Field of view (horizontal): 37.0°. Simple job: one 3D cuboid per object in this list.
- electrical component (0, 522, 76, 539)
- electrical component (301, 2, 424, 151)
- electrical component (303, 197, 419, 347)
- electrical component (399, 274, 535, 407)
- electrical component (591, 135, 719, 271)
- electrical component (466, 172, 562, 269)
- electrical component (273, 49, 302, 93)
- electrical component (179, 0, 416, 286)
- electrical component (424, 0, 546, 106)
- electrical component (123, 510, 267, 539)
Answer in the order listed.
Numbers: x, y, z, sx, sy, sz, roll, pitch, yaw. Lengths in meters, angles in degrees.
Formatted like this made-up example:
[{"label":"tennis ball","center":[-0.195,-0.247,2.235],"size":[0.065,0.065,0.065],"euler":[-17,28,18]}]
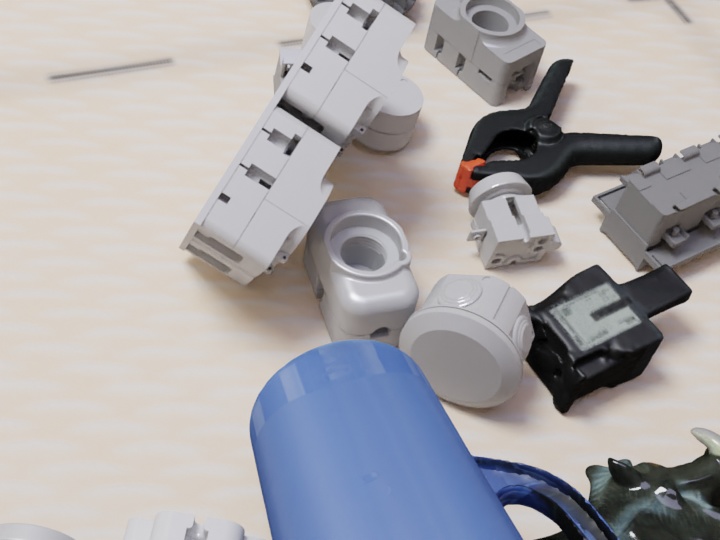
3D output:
[{"label":"electrical component","center":[-0.175,0.167,0.555],"size":[0.078,0.058,0.057],"euler":[9,54,-3]},{"label":"electrical component","center":[0.004,-0.165,0.838],"size":[0.052,0.073,0.138],"euler":[-13,55,-28]},{"label":"electrical component","center":[0.000,0.000,0.718],"size":[0.054,0.059,0.095],"euler":[-9,54,-17]},{"label":"electrical component","center":[0.070,0.044,0.684],"size":[0.080,0.080,0.051],"euler":[25,47,9]},{"label":"electrical component","center":[0.248,-0.055,0.805],"size":[0.121,0.063,0.078],"euler":[-22,59,-25]},{"label":"electrical component","center":[0.106,-0.037,0.777],"size":[0.066,0.048,0.055],"euler":[-8,61,-16]},{"label":"electrical component","center":[-0.041,-0.127,0.807],"size":[0.042,0.081,0.063],"euler":[0,74,-10]},{"label":"electrical component","center":[-0.039,-0.084,0.704],"size":[0.060,0.105,0.186],"euler":[32,76,-8]},{"label":"electrical component","center":[0.103,-0.190,0.891],"size":[0.050,0.055,0.089],"euler":[-30,63,-29]},{"label":"electrical component","center":[-0.091,0.168,0.570],"size":[0.078,0.058,0.057],"euler":[10,48,-3]}]
